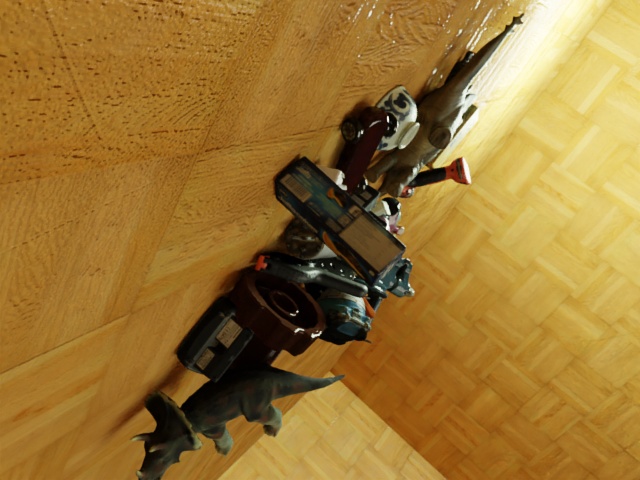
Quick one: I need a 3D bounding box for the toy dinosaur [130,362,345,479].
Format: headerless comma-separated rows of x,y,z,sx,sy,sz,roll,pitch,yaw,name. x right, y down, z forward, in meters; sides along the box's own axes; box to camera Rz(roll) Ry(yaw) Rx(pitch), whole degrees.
-0.154,0.292,0.981,0.405,0.131,0.192,-28,145,-9,toy dinosaur

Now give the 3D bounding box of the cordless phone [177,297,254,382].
-0.168,0.168,0.981,0.146,0.089,0.184,-52,177,6,cordless phone

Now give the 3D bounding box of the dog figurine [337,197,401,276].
0.112,-0.013,1.272,0.191,0.108,0.219,-57,167,25,dog figurine

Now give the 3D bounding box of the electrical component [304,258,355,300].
0.013,0.076,1.139,0.115,0.134,0.058,20,121,-28,electrical component

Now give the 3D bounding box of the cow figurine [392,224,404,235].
0.143,0.024,1.473,0.194,0.085,0.127,-69,-157,13,cow figurine

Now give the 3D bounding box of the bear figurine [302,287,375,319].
0.009,0.164,1.263,0.196,0.132,0.120,-24,-175,40,bear figurine

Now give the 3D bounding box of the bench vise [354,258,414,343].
0.133,0.141,1.349,0.223,0.129,0.240,34,74,-40,bench vise

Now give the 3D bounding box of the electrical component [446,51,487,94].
0.304,-0.342,1.118,0.078,0.045,0.102,-34,159,-52,electrical component

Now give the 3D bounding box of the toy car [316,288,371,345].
0.033,0.138,1.036,0.162,0.109,0.103,-27,-139,57,toy car

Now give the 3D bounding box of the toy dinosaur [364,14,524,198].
0.223,-0.231,1.059,0.471,0.105,0.198,-49,177,40,toy dinosaur

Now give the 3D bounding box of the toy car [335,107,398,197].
0.055,-0.135,0.883,0.089,0.053,0.202,-21,153,-33,toy car

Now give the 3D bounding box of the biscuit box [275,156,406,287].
0.024,-0.027,0.759,0.059,0.203,0.062,-42,165,-18,biscuit box

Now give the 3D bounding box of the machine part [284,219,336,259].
-0.002,-0.003,1.005,0.079,0.079,0.243,-52,167,11,machine part

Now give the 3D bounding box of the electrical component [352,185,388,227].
0.074,-0.063,0.994,0.075,0.119,0.047,-40,163,-24,electrical component

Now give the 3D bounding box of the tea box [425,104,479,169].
0.303,-0.255,1.297,0.169,0.068,0.098,-51,166,8,tea box

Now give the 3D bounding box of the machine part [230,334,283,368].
-0.115,0.207,1.144,0.201,0.087,0.201,-52,173,13,machine part

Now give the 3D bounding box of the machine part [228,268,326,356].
-0.071,0.119,0.921,0.056,0.179,0.179,-51,166,19,machine part
